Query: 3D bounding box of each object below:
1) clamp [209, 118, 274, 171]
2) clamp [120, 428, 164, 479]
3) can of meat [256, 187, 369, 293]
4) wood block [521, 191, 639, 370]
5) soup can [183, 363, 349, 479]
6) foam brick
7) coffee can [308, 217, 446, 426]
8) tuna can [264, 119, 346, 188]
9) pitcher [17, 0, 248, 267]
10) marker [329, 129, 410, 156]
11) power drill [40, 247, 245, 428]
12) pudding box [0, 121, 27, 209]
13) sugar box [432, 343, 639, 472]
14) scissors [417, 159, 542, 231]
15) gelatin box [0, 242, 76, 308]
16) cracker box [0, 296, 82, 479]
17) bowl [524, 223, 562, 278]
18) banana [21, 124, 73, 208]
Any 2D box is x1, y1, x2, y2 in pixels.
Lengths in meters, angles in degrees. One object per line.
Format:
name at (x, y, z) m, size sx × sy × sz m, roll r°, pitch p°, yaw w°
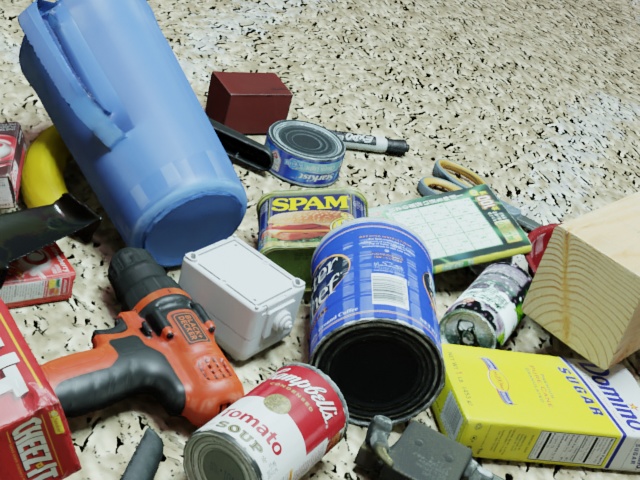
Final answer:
clamp at (-0.166, -0.123, 1.089) m, size 0.164 × 0.036 × 0.210 m, roll -12°, pitch 43°, yaw -36°
clamp at (-0.129, 0.175, 0.640) m, size 0.120 × 0.039 × 0.172 m, roll -9°, pitch 45°, yaw -29°
can of meat at (-0.006, 0.001, 0.937) m, size 0.102 × 0.057 × 0.084 m, roll -3°, pitch 36°, yaw 1°
wood block at (0.277, 0.022, 0.916) m, size 0.205 × 0.091 × 0.090 m, roll -19°, pitch 45°, yaw -43°
soup can at (-0.036, 0.135, 0.720) m, size 0.069 × 0.069 × 0.102 m, roll 31°, pitch 35°, yaw 22°
foam brick at (-0.078, -0.148, 1.155) m, size 0.078 × 0.051 × 0.053 m, roll -3°, pitch 38°, yaw -29°
coffee can at (0.042, 0.061, 0.837) m, size 0.102 × 0.103 × 0.140 m, roll 13°, pitch 32°, yaw -7°
tuna can at (-0.017, -0.091, 1.112) m, size 0.086 × 0.034 × 0.086 m, roll 12°, pitch 32°, yaw -8°
pitcher at (-0.166, -0.100, 0.926) m, size 0.149 × 0.145 × 0.243 m, roll -14°, pitch 57°, yaw -30°
marker at (0.042, -0.109, 1.182) m, size 0.121 × 0.020 × 0.020 m, roll 6°, pitch 33°, yaw -17°
power drill at (-0.167, 0.072, 0.763) m, size 0.187 × 0.057 × 0.185 m, roll -7°, pitch 39°, yaw -34°
pudding box at (-0.308, -0.060, 0.896) m, size 0.113 × 0.039 × 0.090 m, roll -7°, pitch 35°, yaw -5°
sugar box at (0.177, 0.132, 0.845) m, size 0.176 × 0.048 × 0.093 m, roll 6°, pitch 33°, yaw -16°
scissors at (0.184, -0.027, 1.126) m, size 0.096 × 0.016 × 0.202 m, roll -16°, pitch 45°, yaw -40°
gelatin box at (-0.244, 0.015, 0.842) m, size 0.073 × 0.030 × 0.089 m, roll -8°, pitch 40°, yaw -34°
cracker box at (-0.268, 0.102, 0.600) m, size 0.213 × 0.072 × 0.164 m, roll -24°, pitch 47°, yaw -22°
bowl at (0.259, 0.051, 1.002) m, size 0.162 × 0.055 × 0.162 m, roll 12°, pitch 32°, yaw -8°
banana at (-0.236, -0.066, 0.971) m, size 0.069 × 0.037 × 0.198 m, roll 25°, pitch 28°, yaw -24°
